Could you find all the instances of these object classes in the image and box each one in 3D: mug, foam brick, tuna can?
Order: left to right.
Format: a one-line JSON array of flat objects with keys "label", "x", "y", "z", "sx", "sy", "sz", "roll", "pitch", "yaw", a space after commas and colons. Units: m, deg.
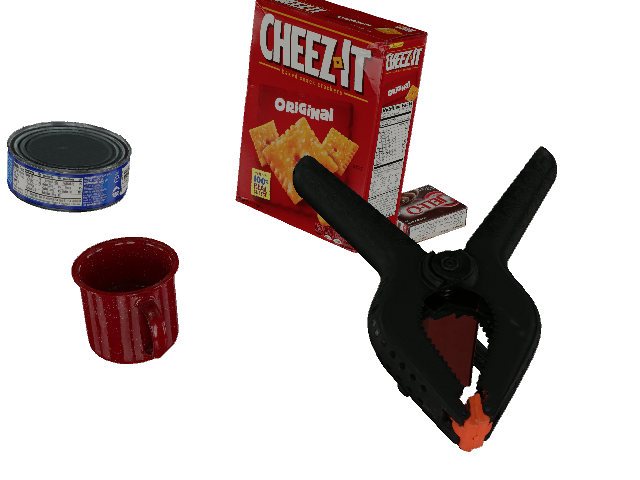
[{"label": "tuna can", "x": -0.178, "y": -0.053, "z": 0.757, "sx": 0.086, "sy": 0.034, "sz": 0.086, "roll": 8, "pitch": 27, "yaw": -4}, {"label": "mug", "x": -0.162, "y": 0.060, "z": 0.938, "sx": 0.093, "sy": 0.081, "sz": 0.117, "roll": -19, "pitch": 37, "yaw": -28}, {"label": "foam brick", "x": 0.103, "y": 0.085, "z": 0.942, "sx": 0.051, "sy": 0.078, "sz": 0.053, "roll": -2, "pitch": 18, "yaw": -22}]

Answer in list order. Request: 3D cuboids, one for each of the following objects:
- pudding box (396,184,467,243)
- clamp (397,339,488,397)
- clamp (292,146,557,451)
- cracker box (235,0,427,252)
[{"label": "pudding box", "x": 0.146, "y": -0.038, "z": 1.572, "sx": 0.113, "sy": 0.039, "sz": 0.090, "roll": -20, "pitch": 34, "yaw": -28}, {"label": "clamp", "x": 0.141, "y": 0.101, "z": 1.167, "sx": 0.120, "sy": 0.171, "sz": 0.039, "roll": 6, "pitch": -44, "yaw": -5}, {"label": "clamp", "x": 0.061, "y": 0.021, "z": 0.610, "sx": 0.164, "sy": 0.210, "sz": 0.036, "roll": 2, "pitch": -41, "yaw": 2}, {"label": "cracker box", "x": 0.004, "y": -0.114, "z": 1.035, "sx": 0.164, "sy": 0.214, "sz": 0.071, "roll": 25, "pitch": 30, "yaw": 33}]
